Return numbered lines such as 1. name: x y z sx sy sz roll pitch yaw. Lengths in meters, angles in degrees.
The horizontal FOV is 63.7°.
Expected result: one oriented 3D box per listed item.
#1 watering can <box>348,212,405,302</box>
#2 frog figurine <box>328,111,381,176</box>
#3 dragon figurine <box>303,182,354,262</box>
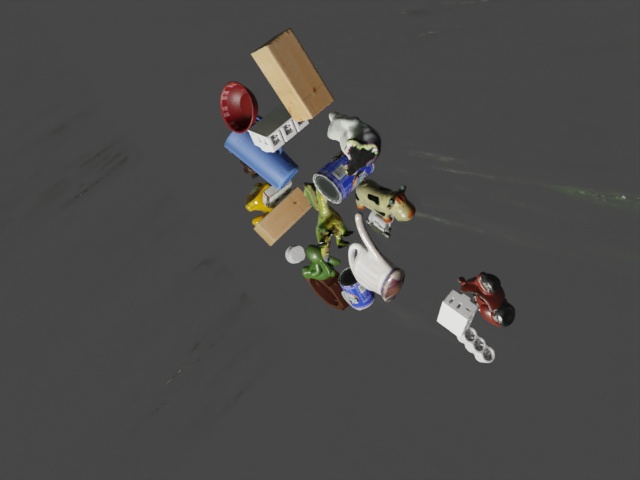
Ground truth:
1. watering can: 0.181 0.073 1.721 0.227 0.105 0.339 37 150 28
2. frog figurine: 0.086 -0.262 1.308 0.134 0.122 0.163 58 -167 -50
3. dragon figurine: 0.005 -0.088 1.752 0.403 0.123 0.246 111 140 -65
